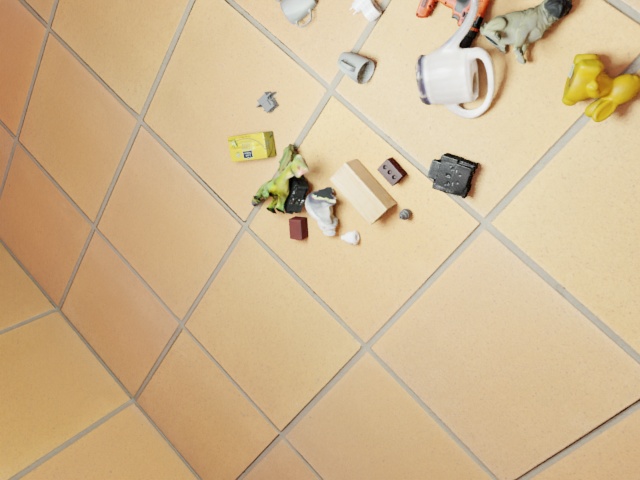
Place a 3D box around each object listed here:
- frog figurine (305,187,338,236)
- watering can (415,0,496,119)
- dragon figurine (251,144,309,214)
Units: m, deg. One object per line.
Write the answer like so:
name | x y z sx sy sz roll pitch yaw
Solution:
frog figurine | 0.005 -0.091 1.807 0.140 0.123 0.156 47 139 50
watering can | 0.374 -0.500 1.454 0.224 0.106 0.340 2 128 30
dragon figurine | -0.144 -0.225 1.831 0.244 0.121 0.411 -64 24 -7
